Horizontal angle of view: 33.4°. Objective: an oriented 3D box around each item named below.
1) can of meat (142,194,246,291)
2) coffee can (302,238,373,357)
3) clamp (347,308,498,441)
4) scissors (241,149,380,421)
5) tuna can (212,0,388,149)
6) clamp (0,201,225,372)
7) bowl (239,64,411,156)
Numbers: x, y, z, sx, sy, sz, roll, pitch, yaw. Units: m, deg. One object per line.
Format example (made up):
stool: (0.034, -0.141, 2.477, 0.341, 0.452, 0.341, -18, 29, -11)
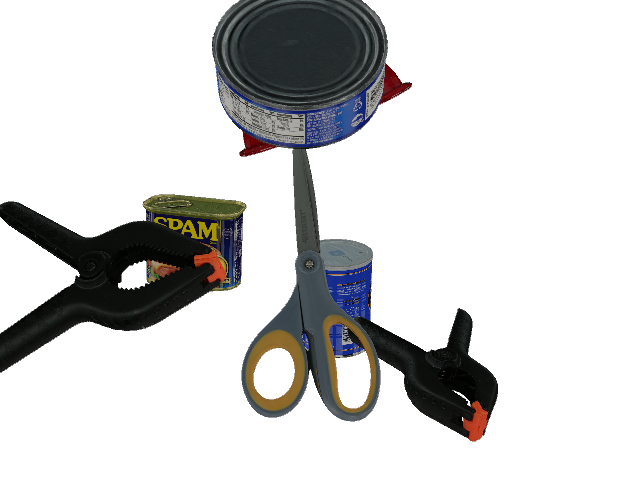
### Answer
can of meat: (-0.129, 0.003, 1.088, 0.102, 0.084, 0.057, 6, 17, 11)
coffee can: (0.022, 0.081, 1.511, 0.103, 0.140, 0.103, 0, 21, 0)
clamp: (0.111, 0.109, 0.932, 0.120, 0.039, 0.172, -13, 35, -22)
scissors: (-0.023, 0.031, 0.699, 0.096, 0.202, 0.016, -20, -26, -5)
tuna can: (-0.010, -0.087, 0.531, 0.086, 0.086, 0.034, 0, -35, 0)
clamp: (-0.180, 0.022, 0.845, 0.210, 0.164, 0.036, -11, -35, 7)
bowl: (-0.006, -0.128, 0.924, 0.162, 0.055, 0.162, -22, 9, 4)
